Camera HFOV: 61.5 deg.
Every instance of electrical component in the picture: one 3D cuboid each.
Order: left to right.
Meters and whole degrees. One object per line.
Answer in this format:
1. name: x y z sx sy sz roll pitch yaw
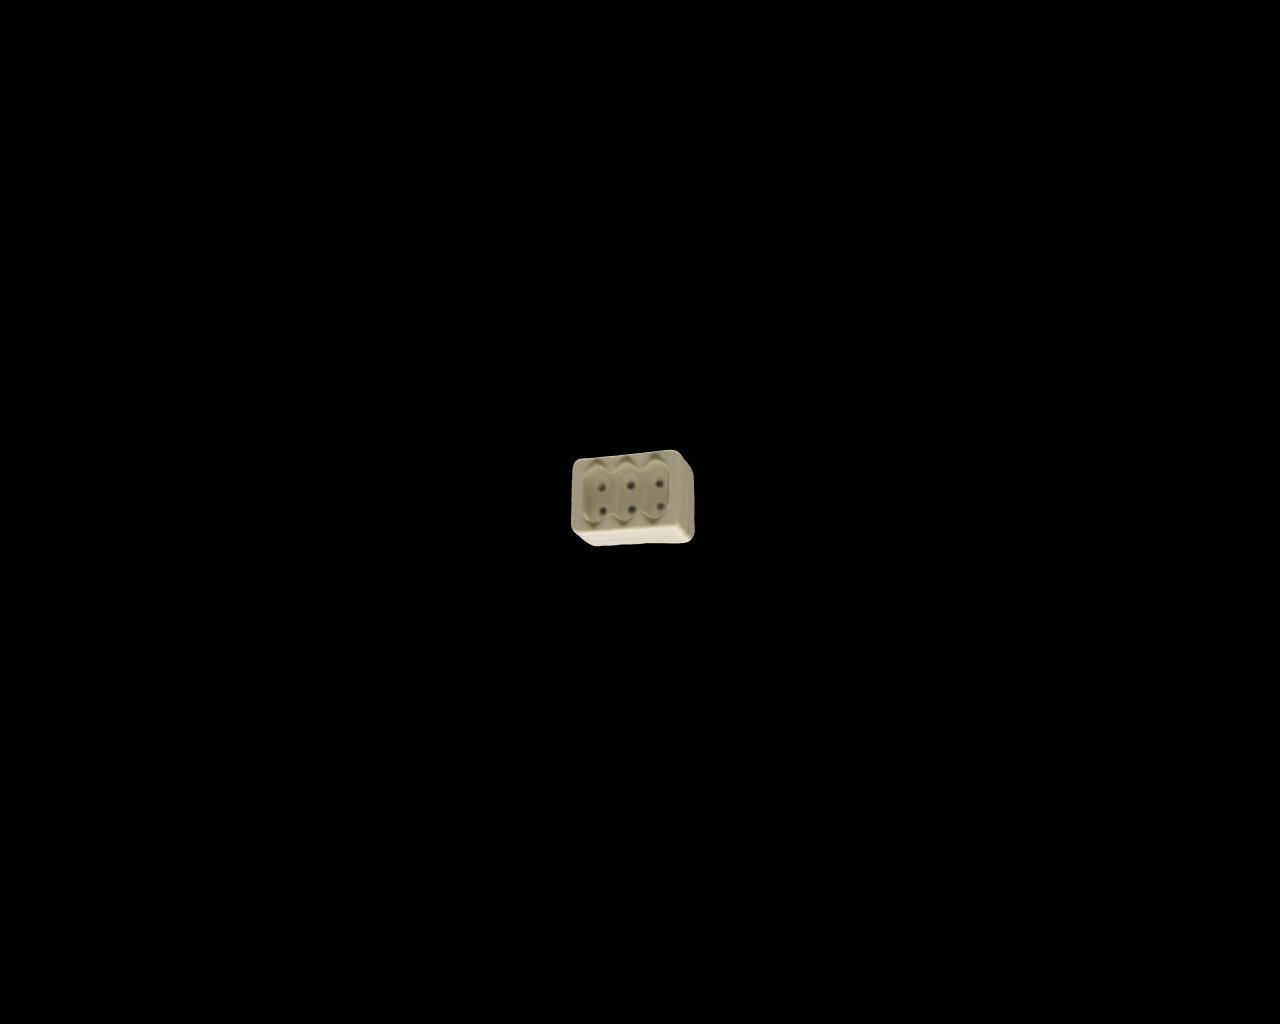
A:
1. electrical component: 0.001 -0.003 0.650 0.066 0.047 0.076 -4 -15 14
